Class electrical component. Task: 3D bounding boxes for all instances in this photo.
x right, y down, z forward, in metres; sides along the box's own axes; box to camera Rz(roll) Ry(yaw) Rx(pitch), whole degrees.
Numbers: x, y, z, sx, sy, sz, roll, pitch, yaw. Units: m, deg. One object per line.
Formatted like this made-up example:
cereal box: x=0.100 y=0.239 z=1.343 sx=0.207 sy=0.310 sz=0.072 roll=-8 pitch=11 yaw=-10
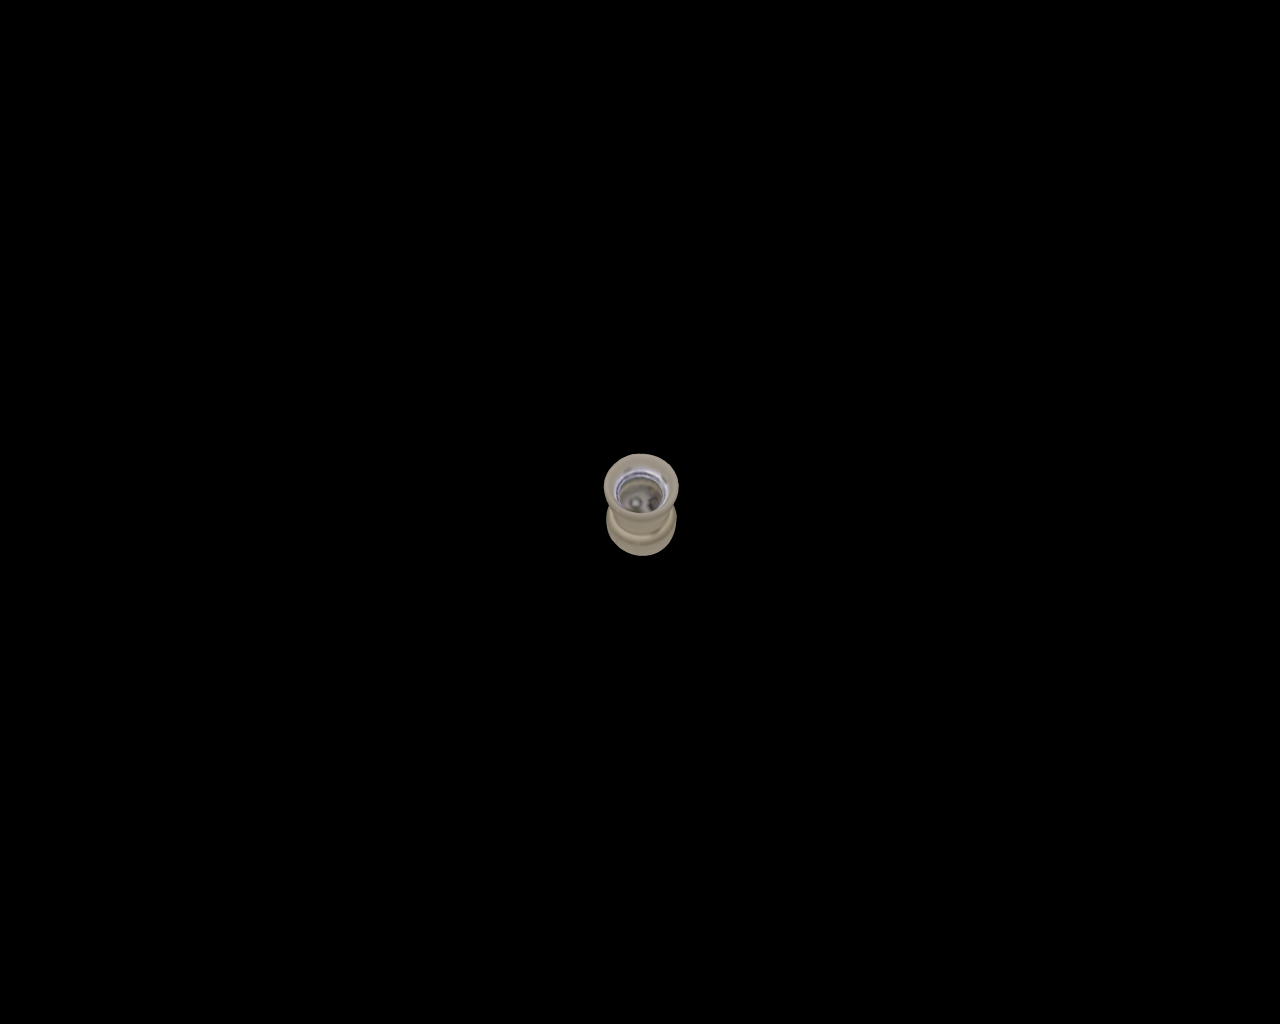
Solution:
electrical component: x=0.001 y=-0.003 z=0.650 sx=0.045 sy=0.045 sz=0.055 roll=0 pitch=-31 yaw=0
